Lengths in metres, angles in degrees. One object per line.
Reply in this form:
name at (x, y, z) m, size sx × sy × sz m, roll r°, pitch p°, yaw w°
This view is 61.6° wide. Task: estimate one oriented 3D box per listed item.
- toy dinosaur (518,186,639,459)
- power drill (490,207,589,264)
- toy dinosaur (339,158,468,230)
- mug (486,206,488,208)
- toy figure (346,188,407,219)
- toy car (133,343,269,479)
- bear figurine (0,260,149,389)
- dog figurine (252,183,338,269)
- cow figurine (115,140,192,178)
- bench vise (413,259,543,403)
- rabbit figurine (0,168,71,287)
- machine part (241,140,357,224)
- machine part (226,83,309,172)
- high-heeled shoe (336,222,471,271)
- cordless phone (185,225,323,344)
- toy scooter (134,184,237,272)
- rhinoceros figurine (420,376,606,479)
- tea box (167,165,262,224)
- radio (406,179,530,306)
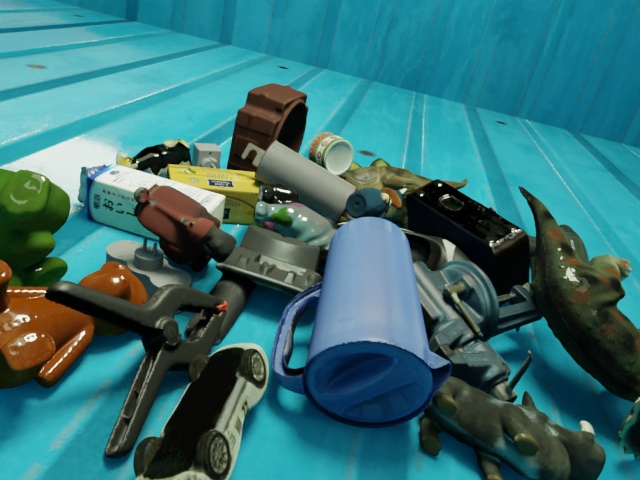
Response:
toy dinosaur at (0.343, 0.099, 0.668) m, size 0.405 × 0.131 × 0.192 m, roll 53°, pitch 29°, yaw 19°
power drill at (0.424, 0.005, 1.067) m, size 0.207 × 0.086 × 0.232 m, roll 22°, pitch 29°, yaw -1°
toy dinosaur at (0.136, -0.107, 1.112) m, size 0.471 × 0.105 × 0.199 m, roll 2°, pitch 28°, yaw -20°
mug at (0.272, -0.044, 1.068) m, size 0.107 × 0.080 × 0.109 m, roll 7°, pitch 52°, yaw -1°
toy figure at (0.099, -0.061, 0.912) m, size 0.064 × 0.057 × 0.154 m, roll 13°, pitch 12°, yaw 33°
toy car at (-0.102, 0.164, 0.500) m, size 0.074 × 0.056 × 0.202 m, roll -11°, pitch 22°, yaw 16°
bear figurine at (-0.253, 0.072, 0.557) m, size 0.196 × 0.132 × 0.120 m, roll -22°, pitch 73°, yaw -45°
dog figurine at (-0.002, -0.003, 0.846) m, size 0.219 × 0.108 × 0.192 m, roll 14°, pitch 23°, yaw -8°
cow figurine at (-0.305, -0.129, 0.958) m, size 0.068 × 0.098 × 0.167 m, roll 35°, pitch 33°, yaw 27°
bench vise at (0.221, 0.107, 0.716) m, size 0.240 × 0.128 × 0.224 m, roll -9°, pitch 36°, yaw -31°
rabbit figurine at (-0.366, 0.012, 0.612) m, size 0.121 × 0.170 × 0.159 m, roll 15°, pitch -15°, yaw -1°
machine part at (-0.025, -0.101, 0.946) m, size 0.243 × 0.079 × 0.079 m, roll 30°, pitch 27°, yaw 0°
machine part at (-0.100, -0.203, 1.084) m, size 0.087 × 0.200 × 0.201 m, roll 20°, pitch 26°, yaw 9°
high-heeled shoe at (0.129, 0.019, 0.857) m, size 0.145 × 0.086 × 0.249 m, roll 18°, pitch 0°, yaw -38°
cordless phone at (-0.080, 0.074, 0.702) m, size 0.147 × 0.088 × 0.184 m, roll 18°, pitch 38°, yaw 7°
toy scooter at (-0.189, -0.018, 0.711) m, size 0.135 × 0.075 × 0.184 m, roll 35°, pitch -17°, yaw -16°
rhinoceros figurine at (0.197, 0.204, 0.568) m, size 0.190 × 0.073 × 0.112 m, roll 20°, pitch 17°, yaw 16°
tea box at (-0.183, -0.080, 0.950) m, size 0.169 × 0.068 × 0.098 m, roll 3°, pitch 27°, yaw -22°
radio at (0.243, -0.002, 0.909) m, size 0.073 × 0.130 × 0.230 m, roll -30°, pitch 41°, yaw -17°
